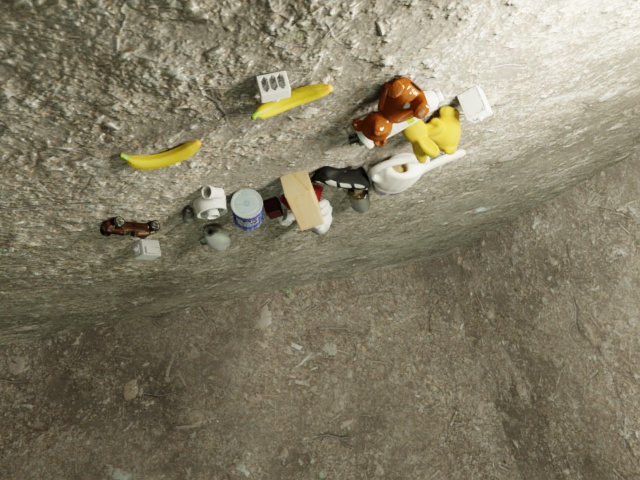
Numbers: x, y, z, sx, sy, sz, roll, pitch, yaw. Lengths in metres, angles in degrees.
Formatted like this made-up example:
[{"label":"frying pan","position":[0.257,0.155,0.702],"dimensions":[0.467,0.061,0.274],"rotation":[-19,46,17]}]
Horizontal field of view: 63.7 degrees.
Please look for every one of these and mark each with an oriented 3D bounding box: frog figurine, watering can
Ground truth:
[{"label":"frog figurine","position":[0.006,-0.100,1.978],"dimensions":[0.156,0.122,0.140],"rotation":[-45,-178,44]},{"label":"watering can","position":[0.318,-0.241,1.792],"dimensions":[0.349,0.105,0.221],"rotation":[-10,165,-18]}]
